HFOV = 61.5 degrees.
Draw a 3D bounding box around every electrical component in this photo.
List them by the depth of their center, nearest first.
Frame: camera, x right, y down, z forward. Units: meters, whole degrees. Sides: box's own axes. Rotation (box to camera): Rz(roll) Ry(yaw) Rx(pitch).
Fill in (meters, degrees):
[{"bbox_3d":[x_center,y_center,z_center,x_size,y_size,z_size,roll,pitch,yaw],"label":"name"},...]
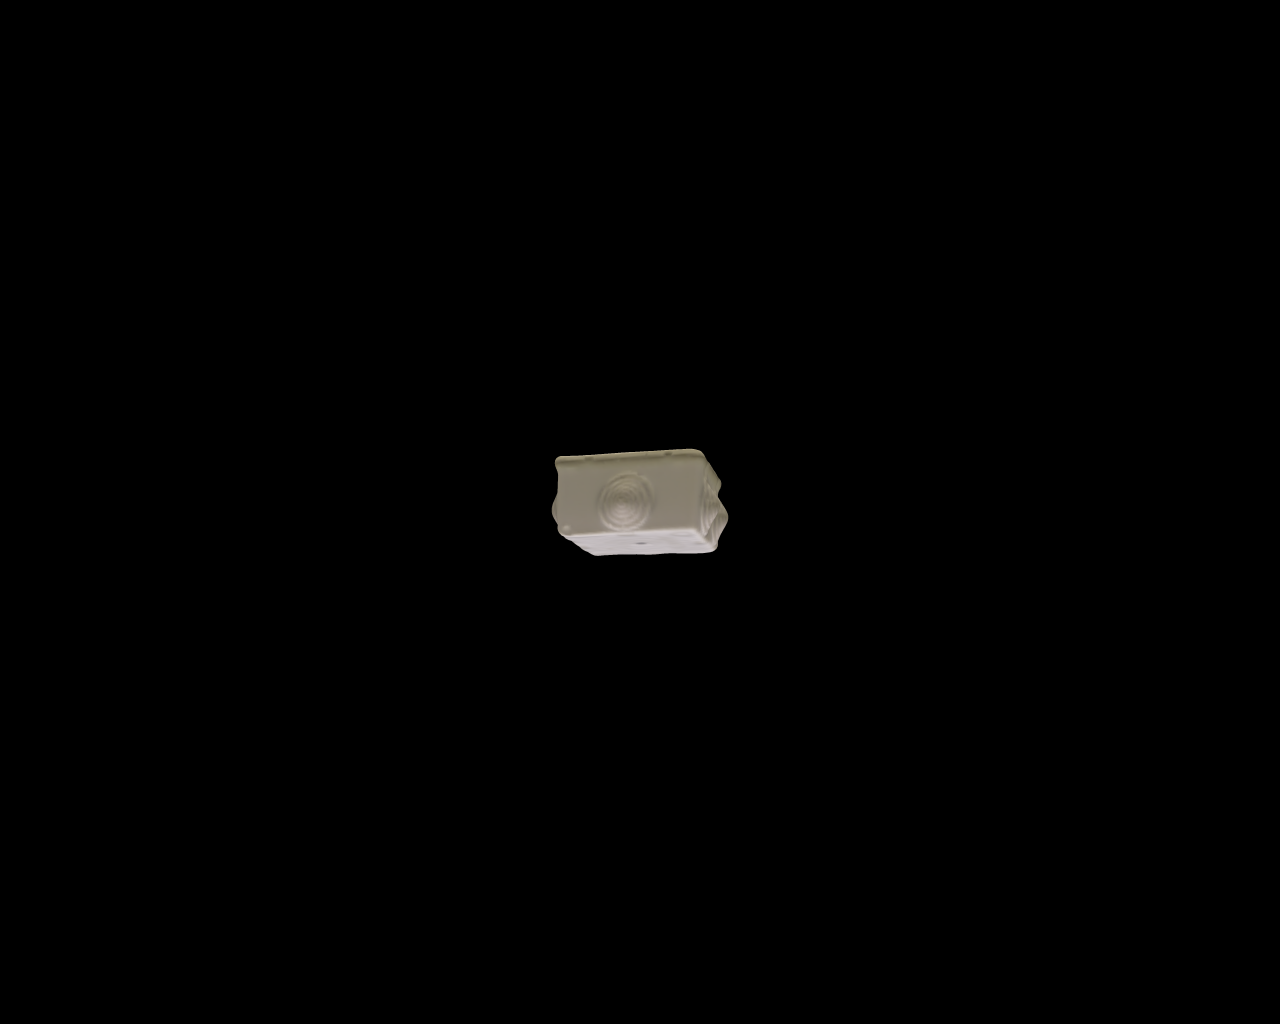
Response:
[{"bbox_3d":[0.001,-0.003,0.650,0.100,0.048,0.099,-2,-12,11],"label":"electrical component"}]
